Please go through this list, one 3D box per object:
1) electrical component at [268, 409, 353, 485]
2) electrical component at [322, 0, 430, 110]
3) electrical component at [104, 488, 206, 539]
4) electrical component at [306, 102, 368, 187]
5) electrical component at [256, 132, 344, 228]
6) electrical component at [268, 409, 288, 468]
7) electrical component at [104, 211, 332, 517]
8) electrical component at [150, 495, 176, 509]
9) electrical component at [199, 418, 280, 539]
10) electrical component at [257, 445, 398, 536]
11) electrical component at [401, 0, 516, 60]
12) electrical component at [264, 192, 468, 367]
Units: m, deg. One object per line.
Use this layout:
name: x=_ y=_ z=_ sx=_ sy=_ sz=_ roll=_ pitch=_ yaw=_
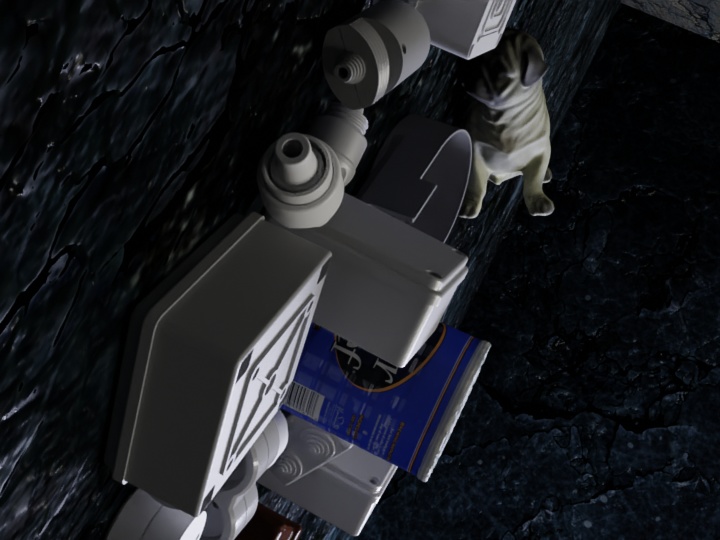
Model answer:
electrical component: x=-0.032 y=0.110 z=0.827 sx=0.100 sy=0.048 sz=0.099 roll=-37 pitch=-169 yaw=39
electrical component: x=0.005 y=-0.113 z=0.567 sx=0.081 sy=0.043 sz=0.043 roll=-49 pitch=162 yaw=-59
electrical component: x=-0.119 y=0.195 z=0.589 sx=0.138 sy=0.074 sz=0.052 roll=-63 pitch=171 yaw=-11
electrical component: x=-0.011 y=-0.077 z=0.601 sx=0.035 sy=0.035 sz=0.061 roll=84 pitch=30 yaw=-72
electrical component: x=-0.031 y=-0.048 z=0.539 sx=0.043 sy=0.043 sz=0.062 roll=-62 pitch=170 yaw=-15
electrical component: x=-0.070 y=0.112 z=0.742 sx=0.062 sy=0.043 sz=0.043 roll=-41 pitch=154 yaw=-72
electrical component: x=-0.069 y=0.044 z=0.528 sx=0.108 sy=0.056 sz=0.108 roll=-52 pitch=165 yaw=-53
electrical component: x=-0.090 y=0.098 z=0.586 sx=0.055 sy=0.045 sz=0.045 roll=-49 pitch=162 yaw=-58
electrical component: x=-0.089 y=0.141 z=0.680 sx=0.138 sy=0.052 sz=0.074 roll=-68 pitch=170 yaw=19
electrical component: x=-0.023 y=0.156 z=0.919 sx=0.056 sy=0.109 sz=0.108 roll=-67 pitch=171 yaw=27
electrical component: x=0.065 y=-0.182 z=0.678 sx=0.078 sy=0.057 sz=0.113 roll=-69 pitch=170 yaw=21
electrical component: x=0.000 y=0.000 z=0.636 sx=0.056 sy=0.109 sz=0.109 roll=-65 pitch=171 yaw=14
